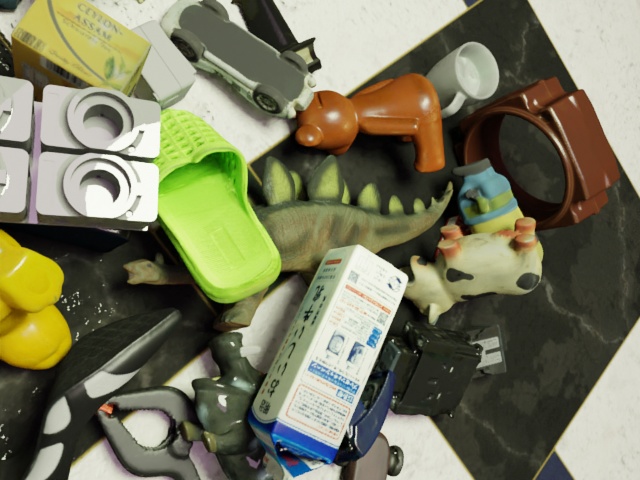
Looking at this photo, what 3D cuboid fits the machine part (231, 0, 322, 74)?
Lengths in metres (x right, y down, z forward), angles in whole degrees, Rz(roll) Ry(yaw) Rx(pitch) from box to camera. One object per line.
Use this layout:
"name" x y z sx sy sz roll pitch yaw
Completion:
"machine part" -0.058 -0.274 0.713 0.084 0.039 0.138 -37 102 -18

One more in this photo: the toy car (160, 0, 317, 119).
"toy car" -0.098 -0.222 0.660 0.202 0.056 0.073 32 70 -6

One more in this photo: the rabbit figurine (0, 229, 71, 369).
"rabbit figurine" -0.301 0.064 0.486 0.163 0.173 0.122 23 65 24

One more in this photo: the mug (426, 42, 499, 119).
"mug" 0.194 -0.221 0.794 0.081 0.107 0.109 27 75 -21

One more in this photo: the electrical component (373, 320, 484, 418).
"electrical component" 0.137 0.172 0.713 0.134 0.058 0.114 12 103 -26

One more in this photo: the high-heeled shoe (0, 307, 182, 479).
"high-heeled shoe" -0.214 0.179 0.514 0.249 0.086 0.145 -32 118 -9

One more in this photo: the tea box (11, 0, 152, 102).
"tea box" -0.237 -0.160 0.529 0.098 0.170 0.068 31 71 -22

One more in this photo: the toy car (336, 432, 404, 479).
"toy car" 0.048 0.340 0.669 0.089 0.053 0.202 17 71 -20

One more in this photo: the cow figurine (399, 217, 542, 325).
"cow figurine" 0.197 0.047 0.729 0.085 0.195 0.127 -59 137 -61

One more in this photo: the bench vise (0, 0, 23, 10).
"bench vise" -0.403 -0.253 0.486 0.240 0.129 0.223 4 82 -33

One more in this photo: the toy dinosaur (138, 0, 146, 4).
"toy dinosaur" -0.149 -0.373 0.593 0.405 0.192 0.131 -36 102 -25

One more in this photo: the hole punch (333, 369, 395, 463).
"hole punch" 0.026 0.203 0.638 0.092 0.142 0.116 16 64 -29

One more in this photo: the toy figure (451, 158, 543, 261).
"toy figure" 0.252 -0.028 0.770 0.082 0.089 0.180 -24 96 -22

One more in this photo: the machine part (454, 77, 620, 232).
"machine part" 0.304 -0.115 0.782 0.087 0.201 0.201 -30 97 -25

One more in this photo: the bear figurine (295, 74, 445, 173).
"bear figurine" 0.061 -0.149 0.724 0.196 0.120 0.131 -18 136 -4

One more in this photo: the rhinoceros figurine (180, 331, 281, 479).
"rhinoceros figurine" -0.083 0.194 0.574 0.112 0.073 0.190 -17 86 -34

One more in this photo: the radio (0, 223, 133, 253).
"radio" -0.294 -0.054 0.505 0.229 0.131 0.073 18 74 -24

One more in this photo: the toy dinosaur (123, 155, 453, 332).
"toy dinosaur" -0.001 -0.002 0.666 0.471 0.105 0.198 -5 82 -31

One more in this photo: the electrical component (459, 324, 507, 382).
"electrical component" 0.245 0.163 0.799 0.119 0.048 0.074 -2 85 -26
